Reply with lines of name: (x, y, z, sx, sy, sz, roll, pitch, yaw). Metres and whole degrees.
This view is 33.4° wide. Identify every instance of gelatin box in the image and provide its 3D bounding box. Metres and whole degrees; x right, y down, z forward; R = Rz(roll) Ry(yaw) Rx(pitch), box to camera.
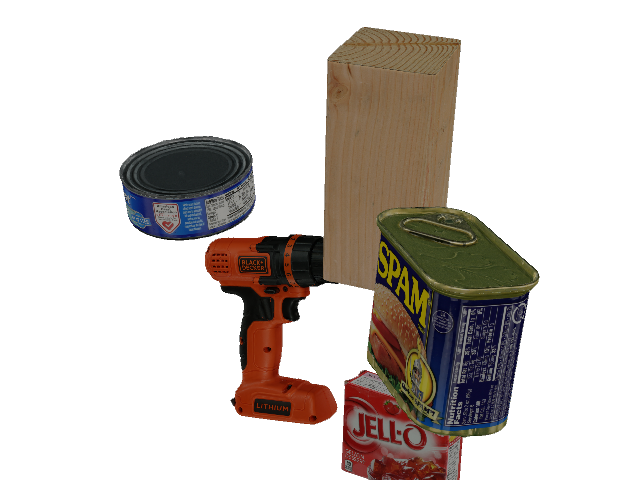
gelatin box: (0.058, 0.142, 0.772, 0.089, 0.073, 0.030, 14, 21, 33)

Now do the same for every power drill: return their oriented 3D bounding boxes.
power drill: (-0.027, 0.086, 1.073, 0.185, 0.188, 0.057, 1, 9, 30)

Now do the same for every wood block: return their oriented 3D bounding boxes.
wood block: (0.059, -0.066, 0.913, 0.091, 0.206, 0.090, 11, 32, 17)

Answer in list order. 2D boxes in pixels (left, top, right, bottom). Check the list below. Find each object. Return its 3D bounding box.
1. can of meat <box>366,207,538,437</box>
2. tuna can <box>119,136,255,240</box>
can of meat: (0.063, 0.040, 0.546, 0.057, 0.084, 0.102, -3, 24, -17)
tuna can: (-0.085, -0.035, 0.694, 0.086, 0.034, 0.086, -3, 31, 2)
